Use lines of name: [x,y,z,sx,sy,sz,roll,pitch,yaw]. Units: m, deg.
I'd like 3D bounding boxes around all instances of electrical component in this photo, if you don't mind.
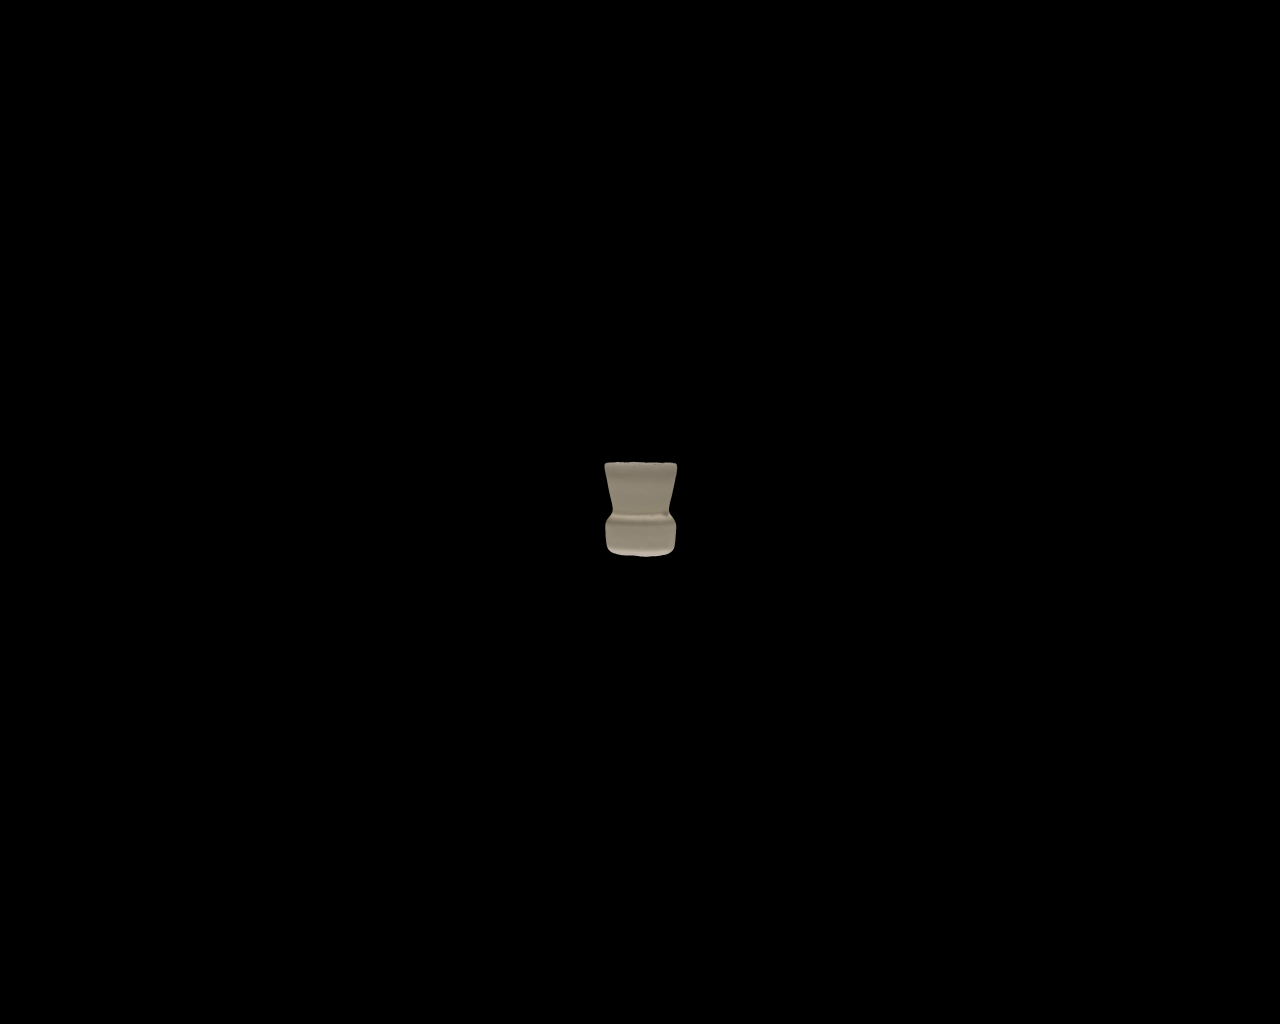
electrical component: [0.001,-0.003,0.650,0.045,0.055,0.045,0,5,0]
